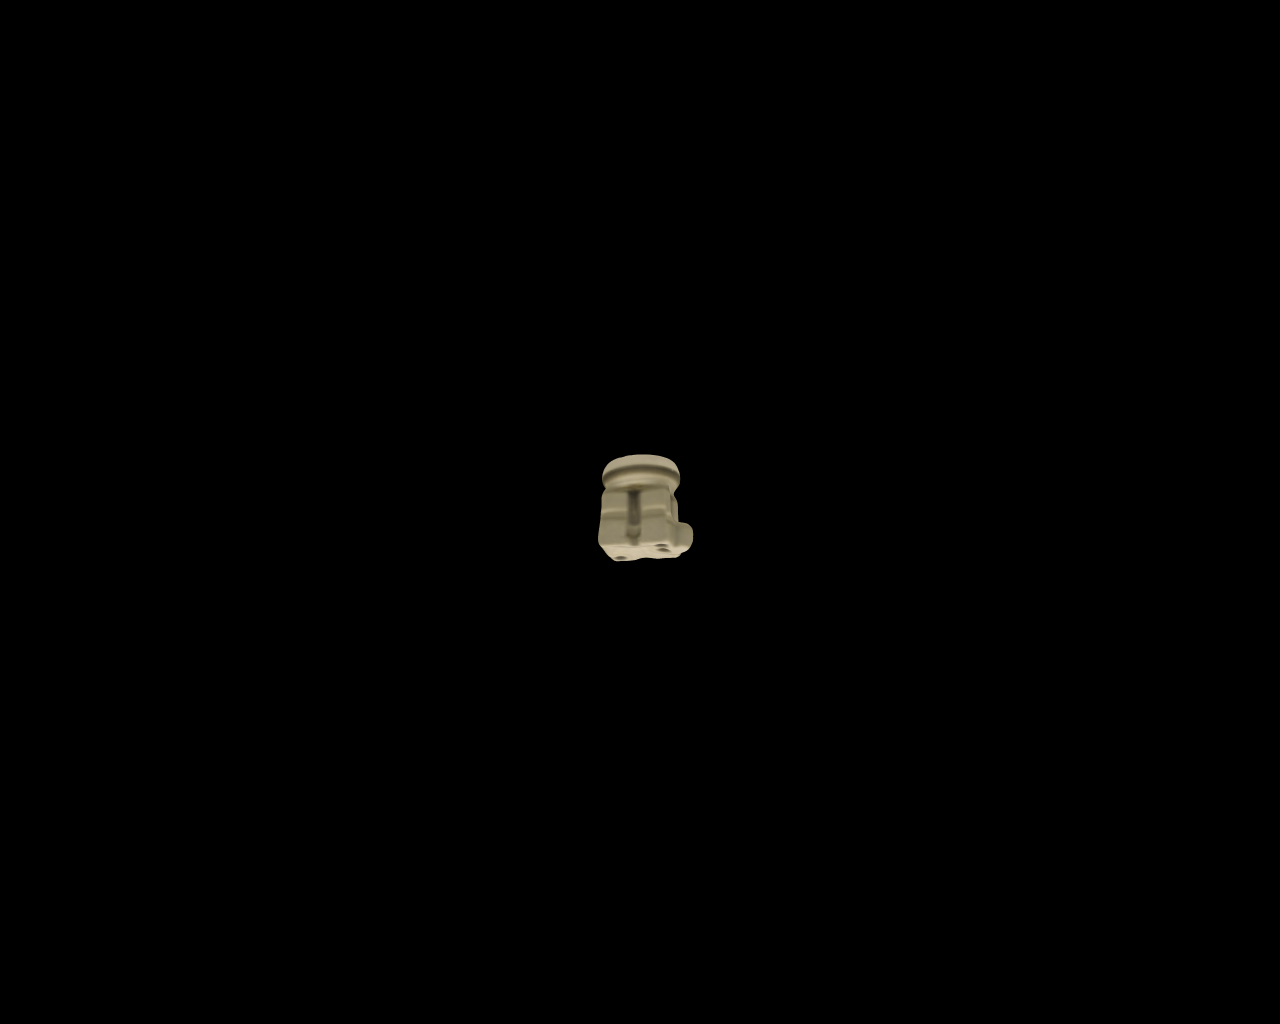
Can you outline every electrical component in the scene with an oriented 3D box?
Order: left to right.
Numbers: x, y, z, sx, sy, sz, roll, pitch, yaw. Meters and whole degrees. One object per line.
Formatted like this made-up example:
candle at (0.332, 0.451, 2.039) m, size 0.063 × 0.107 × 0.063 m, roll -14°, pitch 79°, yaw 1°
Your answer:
electrical component at (0.001, -0.003, 0.650) m, size 0.066 × 0.055 × 0.048 m, roll -4°, pitch -19°, yaw 12°
